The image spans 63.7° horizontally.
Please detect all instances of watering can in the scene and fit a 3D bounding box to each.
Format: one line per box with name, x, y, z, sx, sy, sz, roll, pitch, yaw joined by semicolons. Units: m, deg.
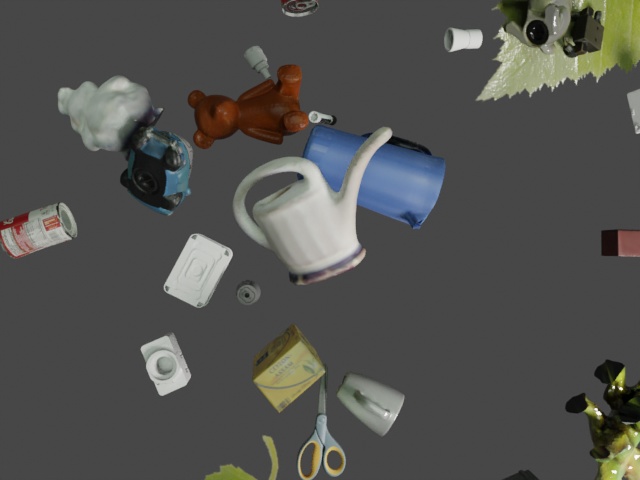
watering can;0.003;-0.042;0.840;0.222;0.345;0.106;60;38;-17

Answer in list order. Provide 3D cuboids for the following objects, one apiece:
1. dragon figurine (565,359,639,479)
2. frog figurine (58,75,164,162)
dragon figurine;0.601;0.358;0.962;0.412;0.123;0.240;-42;109;-6
frog figurine;-0.367;-0.220;0.875;0.158;0.124;0.136;30;104;-15
